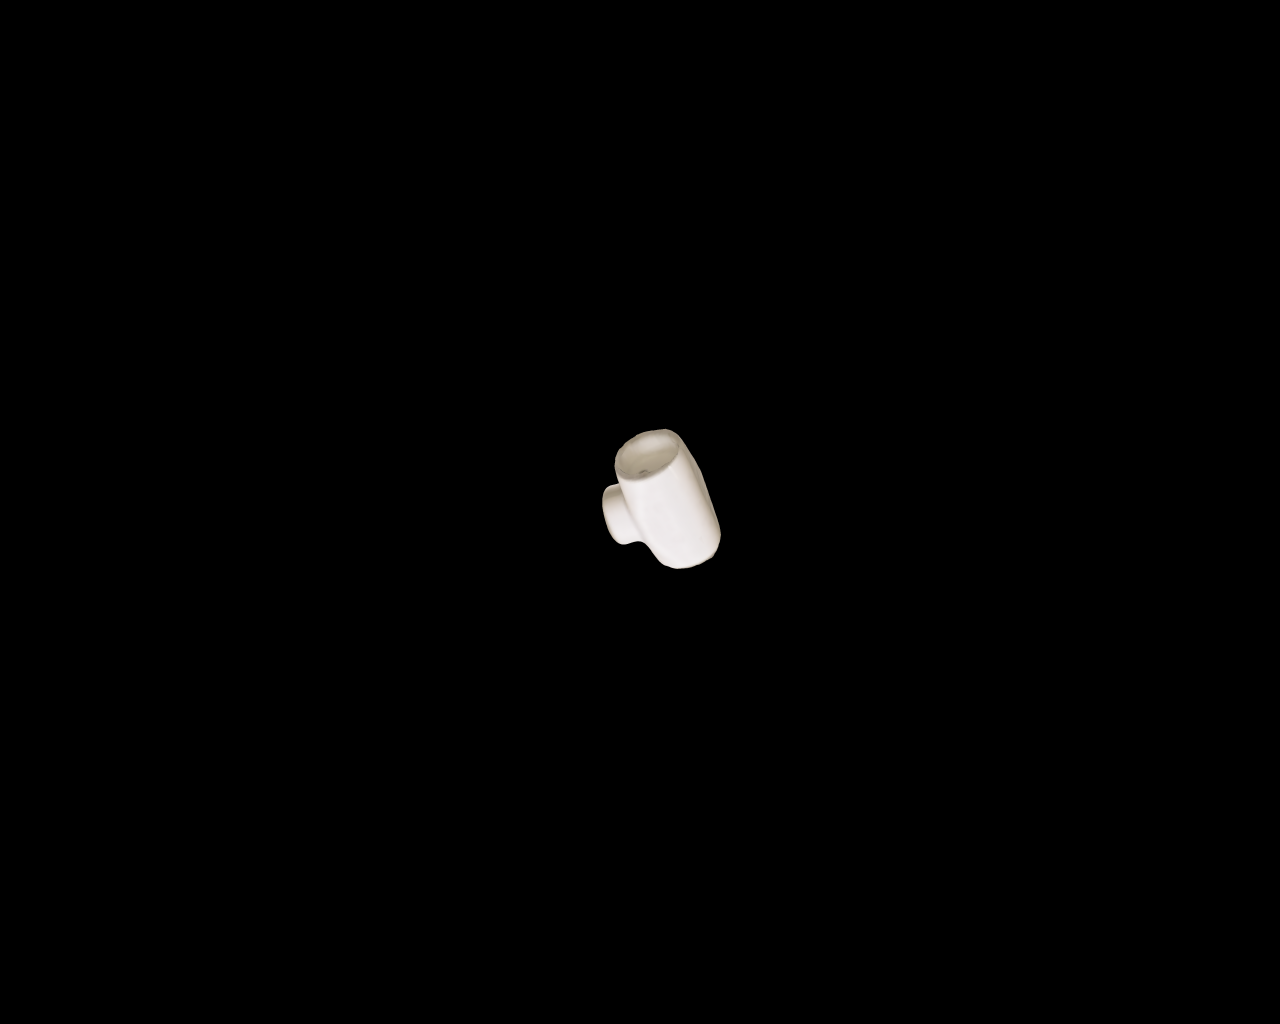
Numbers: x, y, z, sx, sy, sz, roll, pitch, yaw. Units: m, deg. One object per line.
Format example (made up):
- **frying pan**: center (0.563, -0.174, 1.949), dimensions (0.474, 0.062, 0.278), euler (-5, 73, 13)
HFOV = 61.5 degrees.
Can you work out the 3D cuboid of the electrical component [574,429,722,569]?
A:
- **electrical component**: center (0.001, -0.003, 0.650), dimensions (0.079, 0.077, 0.044), euler (-16, 39, 13)
